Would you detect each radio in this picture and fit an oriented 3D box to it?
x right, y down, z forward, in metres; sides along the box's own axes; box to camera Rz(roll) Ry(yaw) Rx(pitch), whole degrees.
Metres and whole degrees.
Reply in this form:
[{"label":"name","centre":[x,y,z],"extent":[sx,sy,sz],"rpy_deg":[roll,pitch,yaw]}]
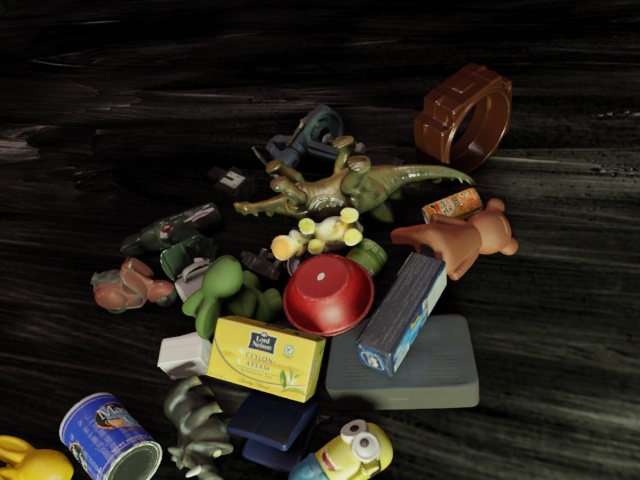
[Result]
[{"label":"radio","centre":[0.130,0.193,0.856],"extent":[0.230,0.073,0.131],"rpy_deg":[-5,49,12]}]

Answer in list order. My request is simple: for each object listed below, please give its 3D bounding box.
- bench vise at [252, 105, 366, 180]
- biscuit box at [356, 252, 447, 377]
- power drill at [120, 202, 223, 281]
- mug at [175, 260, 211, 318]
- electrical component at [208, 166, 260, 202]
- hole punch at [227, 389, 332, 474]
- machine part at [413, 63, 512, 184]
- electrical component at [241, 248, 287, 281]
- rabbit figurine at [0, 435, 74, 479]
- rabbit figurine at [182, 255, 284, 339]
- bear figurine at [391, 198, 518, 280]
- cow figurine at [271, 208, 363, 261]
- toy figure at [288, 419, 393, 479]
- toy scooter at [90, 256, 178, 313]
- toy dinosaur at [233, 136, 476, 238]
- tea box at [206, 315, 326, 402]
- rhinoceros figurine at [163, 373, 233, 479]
[{"label":"bench vise","centre":[-0.006,-0.208,1.206],"extent":[0.241,0.128,0.223],"rpy_deg":[23,59,40]},{"label":"biscuit box","centre":[0.130,0.111,0.837],"extent":[0.063,0.059,0.203],"rpy_deg":[18,51,30]},{"label":"power drill","centre":[-0.305,0.008,1.130],"extent":[0.232,0.085,0.207],"rpy_deg":[-25,24,-11]},{"label":"mug","centre":[-0.221,0.082,1.046],"extent":[0.107,0.109,0.081],"rpy_deg":[-30,38,-25]},{"label":"electrical component","centre":[-0.208,-0.129,1.252],"extent":[0.119,0.047,0.075],"rpy_deg":[21,60,32]},{"label":"hole punch","centre":[-0.069,0.282,0.836],"extent":[0.142,0.092,0.116],"rpy_deg":[6,49,27]},{"label":"machine part","centre":[0.288,-0.227,1.072],"extent":[0.201,0.201,0.087],"rpy_deg":[-38,54,-15]},{"label":"electrical component","centre":[-0.108,0.044,1.056],"extent":[0.045,0.078,0.102],"rpy_deg":[-59,24,0]},{"label":"rabbit figurine","centre":[-0.495,0.401,0.876],"extent":[0.173,0.121,0.163],"rpy_deg":[-25,37,-23]},{"label":"rabbit figurine","centre":[-0.169,0.098,0.966],"extent":[0.159,0.170,0.121],"rpy_deg":[-36,49,-14]},{"label":"bear figurine","centre":[0.248,0.001,0.967],"extent":[0.196,0.120,0.132],"rpy_deg":[-19,-3,-32]},{"label":"cow figurine","centre":[-0.004,-0.005,0.986],"extent":[0.167,0.098,0.068],"rpy_deg":[-15,84,6]},{"label":"toy figure","centre":[0.021,0.331,0.771],"extent":[0.180,0.089,0.082],"rpy_deg":[-39,65,-4]},{"label":"toy scooter","centre":[-0.386,0.086,1.070],"extent":[0.184,0.135,0.075],"rpy_deg":[-5,51,16]},{"label":"toy dinosaur","centre":[0.062,-0.096,1.035],"extent":[0.472,0.198,0.105],"rpy_deg":[-11,48,9]},{"label":"tea box","centre":[-0.085,0.186,0.860],"extent":[0.170,0.068,0.098],"rpy_deg":[9,88,16]},{"label":"rhinoceros figurine","centre":[-0.198,0.307,0.864],"extent":[0.112,0.073,0.190],"rpy_deg":[-32,49,-11]}]
